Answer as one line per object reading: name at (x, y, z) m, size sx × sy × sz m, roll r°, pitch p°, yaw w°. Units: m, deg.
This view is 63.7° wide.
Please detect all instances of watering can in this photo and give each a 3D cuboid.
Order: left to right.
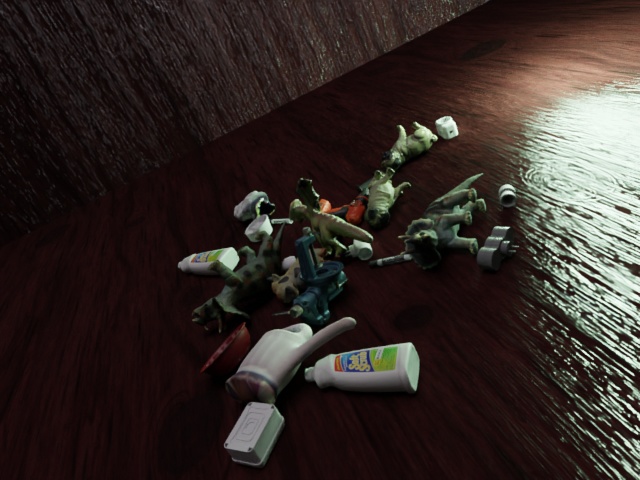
watering can at (-0.082, 0.268, 1.162) m, size 0.343 × 0.103 × 0.229 m, roll -24°, pitch 20°, yaw 45°

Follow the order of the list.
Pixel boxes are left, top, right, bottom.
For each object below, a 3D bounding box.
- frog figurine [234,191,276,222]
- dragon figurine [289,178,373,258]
frog figurine at (-0.276, -0.132, 2.011) m, size 0.160 × 0.120 × 0.139 m, roll 14°, pitch 65°, yaw 35°
dragon figurine at (0.005, -0.077, 1.525) m, size 0.124 × 0.241 × 0.408 m, roll -41°, pitch 11°, yaw -21°
